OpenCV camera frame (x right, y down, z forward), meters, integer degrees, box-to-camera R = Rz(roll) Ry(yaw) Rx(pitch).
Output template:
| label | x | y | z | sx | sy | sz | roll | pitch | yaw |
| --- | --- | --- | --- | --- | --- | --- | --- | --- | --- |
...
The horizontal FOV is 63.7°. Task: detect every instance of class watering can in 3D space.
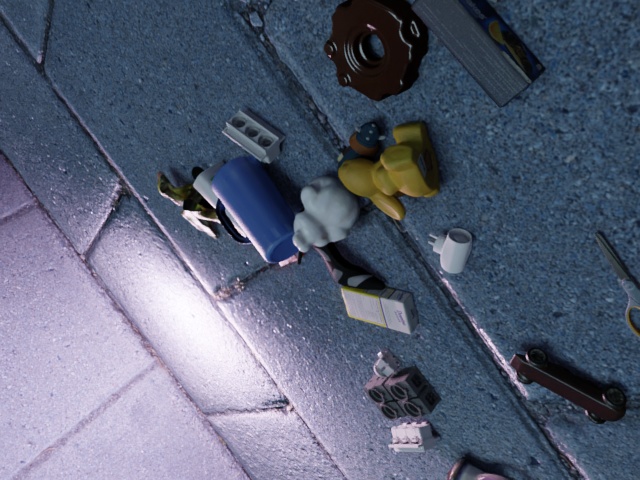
| label | x | y | z | sx | sy | sz | roll | pitch | yaw |
| --- | --- | --- | --- | --- | --- | --- | --- | --- | --- |
| watering can | 0.416 | 0.678 | 1.290 | 0.226 | 0.106 | 0.339 | 26 | 136 | 31 |

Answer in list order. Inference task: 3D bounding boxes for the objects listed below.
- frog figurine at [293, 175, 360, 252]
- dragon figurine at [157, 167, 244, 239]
| label | x | y | z | sx | sy | sz | roll | pitch | yaw |
| --- | --- | --- | --- | --- | --- | --- | --- | --- | --- |
| frog figurine | 0.003 | -0.054 | 1.071 | 0.122 | 0.162 | 0.136 | -13 | 111 | 49 |
| dragon figurine | -0.322 | -0.077 | 1.474 | 0.412 | 0.124 | 0.239 | 38 | 160 | 7 |
